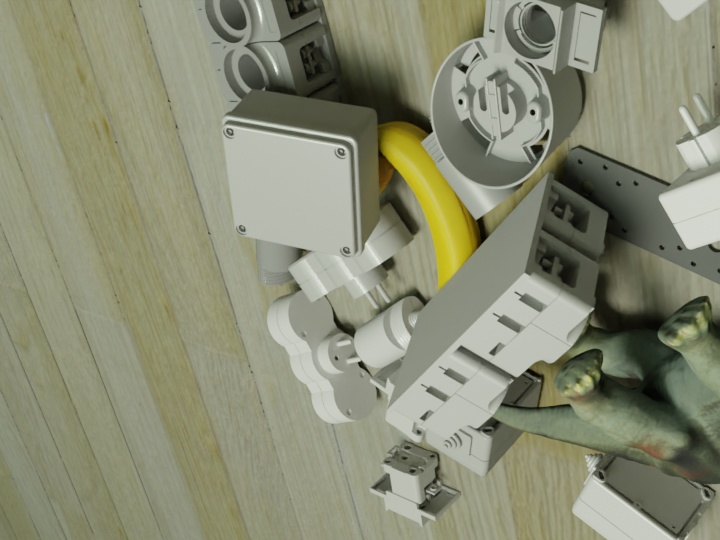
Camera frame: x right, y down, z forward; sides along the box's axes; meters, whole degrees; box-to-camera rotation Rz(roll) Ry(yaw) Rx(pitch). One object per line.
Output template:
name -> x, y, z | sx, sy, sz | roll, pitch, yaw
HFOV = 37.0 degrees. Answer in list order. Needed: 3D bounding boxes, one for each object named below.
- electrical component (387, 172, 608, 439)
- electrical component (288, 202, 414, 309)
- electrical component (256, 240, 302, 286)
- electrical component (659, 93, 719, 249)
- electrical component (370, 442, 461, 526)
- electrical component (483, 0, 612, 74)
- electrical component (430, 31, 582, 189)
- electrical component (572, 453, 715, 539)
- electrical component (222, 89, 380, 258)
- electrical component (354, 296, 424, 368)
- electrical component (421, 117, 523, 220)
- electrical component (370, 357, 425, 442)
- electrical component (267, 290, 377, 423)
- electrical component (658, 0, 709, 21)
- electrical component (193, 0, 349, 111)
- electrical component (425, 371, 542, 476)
electrical component -> 0.101, 0.033, 0.778 | 0.060, 0.105, 0.186 | 30, 135, -9
electrical component -> 0.000, 0.000, 0.929 | 0.073, 0.052, 0.138 | 56, 142, -4
electrical component -> -0.075, -0.019, 0.999 | 0.043, 0.043, 0.081 | 29, 136, 28
electrical component -> 0.212, -0.068, 0.634 | 0.047, 0.083, 0.075 | -23, 101, 51
electrical component -> 0.052, 0.206, 1.044 | 0.081, 0.042, 0.063 | 16, 128, 37
electrical component -> 0.121, -0.159, 0.672 | 0.081, 0.064, 0.042 | 27, 136, 29
electrical component -> 0.099, -0.113, 0.731 | 0.099, 0.064, 0.099 | 27, 135, 30
electrical component -> 0.213, 0.180, 0.841 | 0.096, 0.062, 0.061 | 36, 139, 20
electrical component -> -0.043, -0.074, 0.826 | 0.109, 0.056, 0.108 | 12, 131, 18
electrical component -> 0.034, 0.053, 0.943 | 0.043, 0.043, 0.081 | 54, 142, -1
electrical component -> 0.079, -0.082, 0.792 | 0.081, 0.043, 0.043 | 54, 142, 0
electrical component -> 0.052, 0.118, 0.977 | 0.081, 0.042, 0.063 | 34, 140, 24
electrical component -> -0.026, 0.080, 1.018 | 0.074, 0.052, 0.138 | -17, 105, 51
electrical component -> 0.188, -0.200, 0.584 | 0.099, 0.048, 0.100 | 53, 142, 0
electrical component -> -0.072, -0.167, 0.866 | 0.089, 0.062, 0.150 | 10, 125, 42
electrical component -> 0.098, 0.122, 0.888 | 0.062, 0.096, 0.061 | 29, 139, 27
